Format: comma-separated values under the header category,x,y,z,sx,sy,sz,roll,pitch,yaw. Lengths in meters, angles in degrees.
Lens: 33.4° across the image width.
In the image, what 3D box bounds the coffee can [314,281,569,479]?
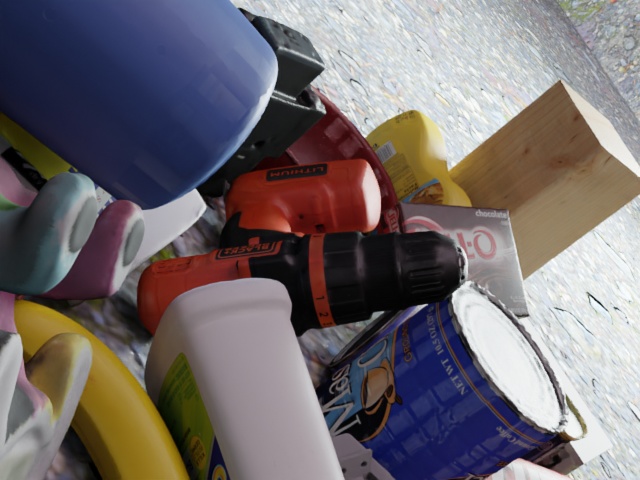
category,x,y,z,sx,sy,sz,roll,pitch,yaw
coffee can,0.058,0.104,0.627,0.102,0.140,0.103,40,25,-24

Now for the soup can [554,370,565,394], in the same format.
category,x,y,z,sx,sy,sz,roll,pitch,yaw
soup can,0.121,0.102,0.716,0.102,0.068,0.068,30,29,-60

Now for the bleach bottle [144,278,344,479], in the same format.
category,x,y,z,sx,sy,sz,roll,pitch,yaw
bleach bottle,-0.013,0.147,0.489,0.068,0.103,0.251,-7,56,-27

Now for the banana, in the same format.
category,x,y,z,sx,sy,sz,roll,pitch,yaw
banana,-0.101,0.097,0.491,0.069,0.037,0.198,-32,78,-37

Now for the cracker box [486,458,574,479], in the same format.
category,x,y,z,sx,sy,sz,roll,pitch,yaw
cracker box,0.154,0.242,0.651,0.164,0.072,0.213,25,33,-24

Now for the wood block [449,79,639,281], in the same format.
category,x,y,z,sx,sy,sz,roll,pitch,yaw
wood block,0.171,-0.031,0.949,0.090,0.206,0.090,28,32,-41

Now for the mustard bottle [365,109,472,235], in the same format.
category,x,y,z,sx,sy,sz,roll,pitch,yaw
mustard bottle,0.082,-0.019,0.910,0.058,0.096,0.191,31,30,-39

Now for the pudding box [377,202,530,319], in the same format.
category,x,y,z,sx,sy,sz,roll,pitch,yaw
pudding box,0.101,0.020,0.814,0.113,0.039,0.090,3,71,-35

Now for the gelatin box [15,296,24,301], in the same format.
category,x,y,z,sx,sy,sz,roll,pitch,yaw
gelatin box,-0.160,-0.012,0.498,0.089,0.030,0.073,43,-9,-8

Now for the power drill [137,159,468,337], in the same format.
category,x,y,z,sx,sy,sz,roll,pitch,yaw
power drill,-0.004,0.001,0.651,0.187,0.184,0.057,-71,154,-71

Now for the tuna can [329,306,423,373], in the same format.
category,x,y,z,sx,sy,sz,roll,pitch,yaw
tuna can,0.048,0.072,0.727,0.034,0.086,0.086,49,23,1

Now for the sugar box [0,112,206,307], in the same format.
category,x,y,z,sx,sy,sz,roll,pitch,yaw
sugar box,-0.142,-0.063,0.569,0.176,0.048,0.093,55,43,-9

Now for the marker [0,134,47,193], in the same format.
category,x,y,z,sx,sy,sz,roll,pitch,yaw
marker,-0.142,-0.026,0.518,0.121,0.020,0.020,46,24,-7

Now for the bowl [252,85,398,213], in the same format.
category,x,y,z,sx,sy,sz,roll,pitch,yaw
bowl,-0.010,-0.061,0.857,0.162,0.055,0.162,40,25,-24

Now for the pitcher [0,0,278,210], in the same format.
category,x,y,z,sx,sy,sz,roll,pitch,yaw
pitcher,-0.127,-0.134,0.481,0.242,0.149,0.145,43,41,-27

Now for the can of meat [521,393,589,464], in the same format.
category,x,y,z,sx,sy,sz,roll,pitch,yaw
can of meat,0.136,0.127,0.806,0.057,0.084,0.102,4,51,-60
